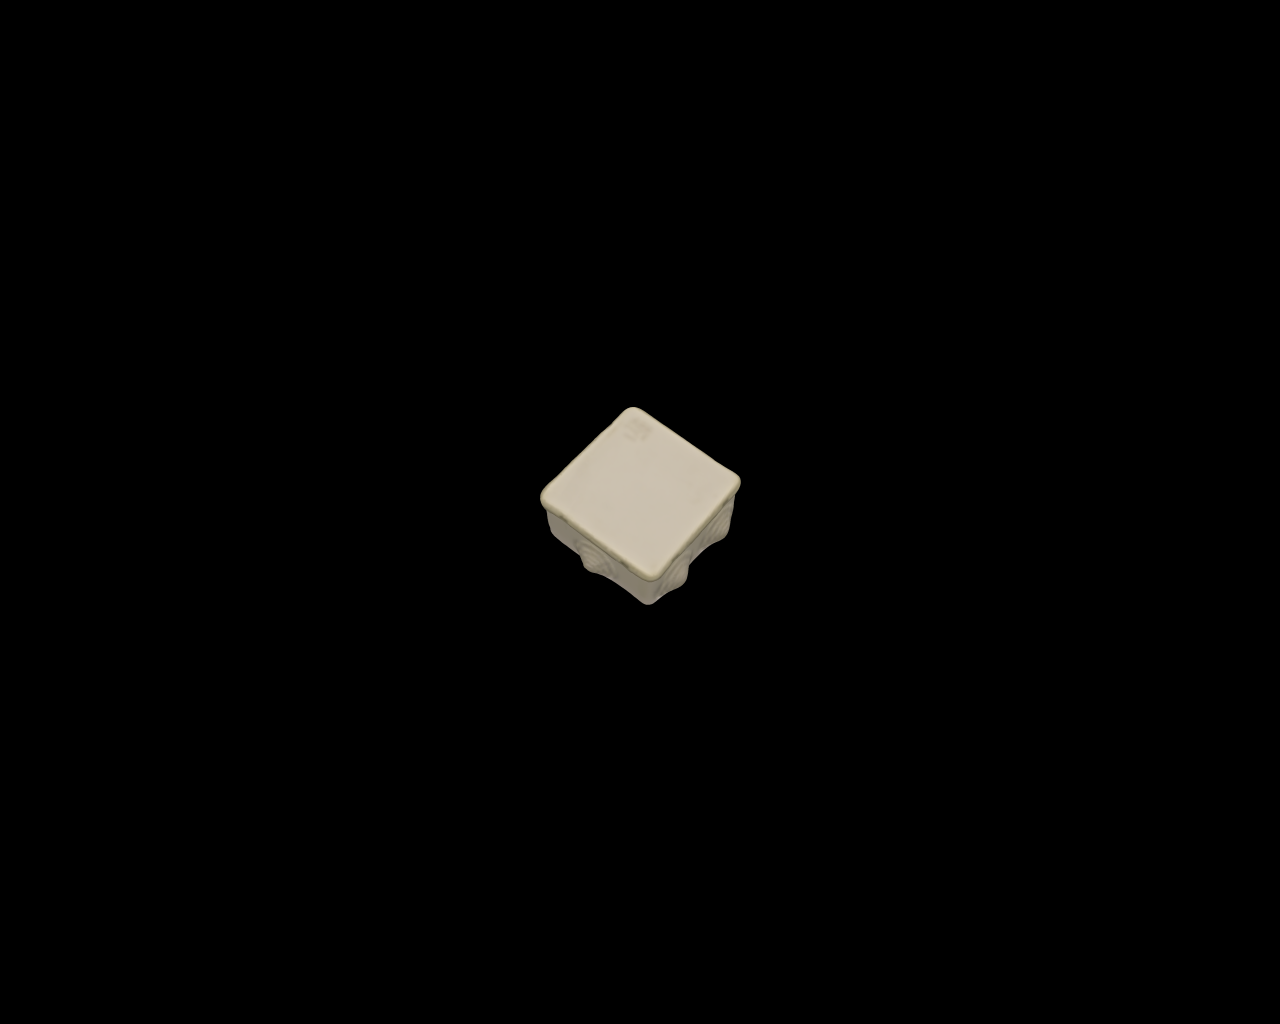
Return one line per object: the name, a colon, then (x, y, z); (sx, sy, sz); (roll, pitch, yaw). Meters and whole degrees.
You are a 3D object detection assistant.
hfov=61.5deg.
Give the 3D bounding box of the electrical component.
electrical component: (0.001, -0.003, 0.650); (0.100, 0.100, 0.048); (36, -24, 18)
